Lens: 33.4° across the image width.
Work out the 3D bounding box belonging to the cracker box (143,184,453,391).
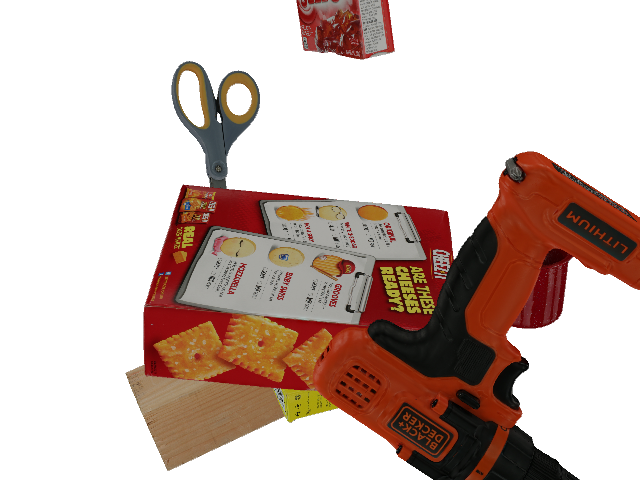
[{"bbox_3d":[-0.011,0.037,0.787,0.213,0.072,0.164,6,33,-1],"label":"cracker box"}]

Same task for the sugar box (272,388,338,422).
[{"bbox_3d":[0.038,0.099,0.973,0.176,0.048,0.093,-15,45,-13],"label":"sugar box"}]

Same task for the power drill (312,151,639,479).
[{"bbox_3d":[0.115,0.060,0.594,0.184,0.188,0.057,33,13,-4],"label":"power drill"}]

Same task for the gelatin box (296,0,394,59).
[{"bbox_3d":[0.013,-0.168,0.747,0.030,0.073,0.089,-18,22,-25],"label":"gelatin box"}]

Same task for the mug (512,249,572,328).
[{"bbox_3d":[0.215,0.033,1.134,0.093,0.081,0.117,-6,31,-7],"label":"mug"}]

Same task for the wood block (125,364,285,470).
[{"bbox_3d":[-0.101,0.161,1.201,0.206,0.091,0.090,-23,29,-11],"label":"wood block"}]

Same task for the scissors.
[{"bbox_3d":[-0.084,-0.079,1.025,0.096,0.202,0.016,-18,-3,-24],"label":"scissors"}]
